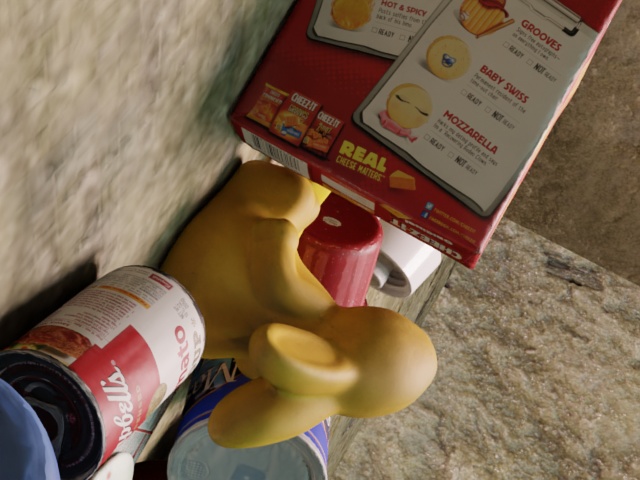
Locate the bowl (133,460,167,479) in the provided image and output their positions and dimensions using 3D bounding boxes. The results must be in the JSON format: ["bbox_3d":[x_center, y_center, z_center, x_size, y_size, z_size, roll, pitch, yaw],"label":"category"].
[{"bbox_3d":[-0.143,0.215,0.752,0.162,0.055,0.162,-58,169,-18],"label":"bowl"}]

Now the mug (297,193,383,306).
[{"bbox_3d":[0.002,0.009,0.864,0.117,0.093,0.082,-99,-160,-54],"label":"mug"}]

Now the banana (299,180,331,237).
[{"bbox_3d":[-0.023,0.005,0.772,0.037,0.069,0.198,-109,-160,-46],"label":"banana"}]

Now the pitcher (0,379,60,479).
[{"bbox_3d":[-0.155,0.154,0.382,0.243,0.145,0.149,102,7,-46],"label":"pitcher"}]

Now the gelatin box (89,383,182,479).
[{"bbox_3d":[-0.122,0.106,0.647,0.073,0.030,0.089,-61,170,-9],"label":"gelatin box"}]

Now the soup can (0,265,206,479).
[{"bbox_3d":[-0.105,0.060,0.502,0.102,0.068,0.069,-45,160,-60],"label":"soup can"}]

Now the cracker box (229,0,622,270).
[{"bbox_3d":[0.072,-0.115,0.635,0.213,0.164,0.072,-60,171,-7],"label":"cracker box"}]

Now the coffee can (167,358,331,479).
[{"bbox_3d":[-0.042,0.115,0.735,0.140,0.102,0.103,-83,-167,-58],"label":"coffee can"}]
